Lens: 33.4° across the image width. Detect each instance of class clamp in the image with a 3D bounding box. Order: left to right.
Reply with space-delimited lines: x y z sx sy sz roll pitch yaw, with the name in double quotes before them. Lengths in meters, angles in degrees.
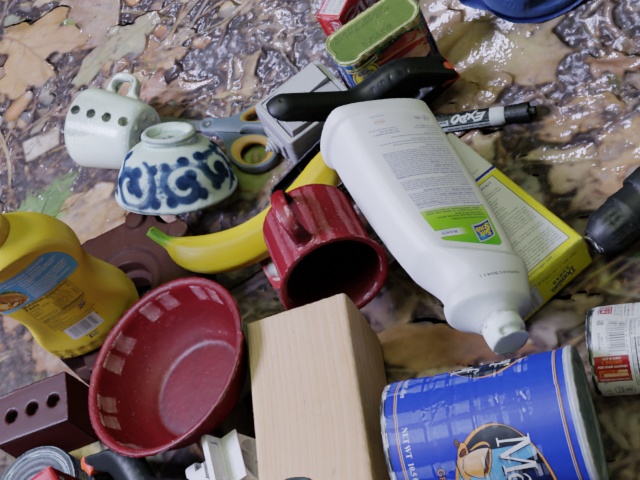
"clamp" -0.144 0.229 0.872 0.172 0.039 0.120 17 104 52
"clamp" 0.036 -0.112 1.001 0.209 0.165 0.036 -25 66 -21

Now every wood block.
"wood block" 0.007 0.159 0.828 0.091 0.090 0.206 -19 52 14

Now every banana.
"banana" -0.055 -0.018 0.955 0.198 0.069 0.037 -25 7 3

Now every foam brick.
"foam brick" -0.250 0.164 0.977 0.078 0.051 0.053 -22 51 11

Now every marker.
"marker" 0.142 -0.113 0.996 0.121 0.020 0.020 -6 55 23

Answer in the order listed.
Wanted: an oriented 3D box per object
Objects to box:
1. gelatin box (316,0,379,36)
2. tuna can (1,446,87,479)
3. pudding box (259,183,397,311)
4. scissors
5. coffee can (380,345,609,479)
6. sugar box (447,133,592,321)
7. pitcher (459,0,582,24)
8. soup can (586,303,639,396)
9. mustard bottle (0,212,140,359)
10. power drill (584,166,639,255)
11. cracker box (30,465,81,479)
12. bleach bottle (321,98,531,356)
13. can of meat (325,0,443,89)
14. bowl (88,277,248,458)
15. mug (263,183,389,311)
"gelatin box" 0.037 -0.237 1.101 0.030 0.073 0.089 9 62 31
"tuna can" -0.243 0.227 0.942 0.086 0.033 0.086 -13 53 18
"pudding box" 0.004 0.012 0.965 0.113 0.039 0.090 -34 49 1
"scissors" -0.113 -0.105 1.121 0.202 0.016 0.096 -6 55 23
"coffee can" 0.126 0.140 0.772 0.140 0.102 0.103 -15 52 17
"sugar box" 0.136 -0.010 0.911 0.093 0.048 0.176 -40 46 -2
"pitcher" 0.196 -0.342 1.063 0.149 0.145 0.243 1 46 -16
"soup can" 0.251 0.078 0.776 0.102 0.068 0.068 -7 55 23
"mustard bottle" -0.241 0.028 0.906 0.096 0.191 0.058 -32 51 6
"power drill" 0.322 -0.015 0.812 0.184 0.057 0.188 -40 49 -4
"cracker box" -0.249 0.311 0.843 0.213 0.072 0.164 -36 65 -2
"bleach bottle" 0.089 -0.011 0.849 0.102 0.068 0.251 -9 48 -19
"can of meat" 0.064 -0.180 1.040 0.102 0.084 0.057 -35 48 0
"bowl" -0.116 0.114 0.894 0.162 0.055 0.162 -20 50 25
"mug" -0.006 0.001 0.878 0.093 0.117 0.081 -36 44 11
